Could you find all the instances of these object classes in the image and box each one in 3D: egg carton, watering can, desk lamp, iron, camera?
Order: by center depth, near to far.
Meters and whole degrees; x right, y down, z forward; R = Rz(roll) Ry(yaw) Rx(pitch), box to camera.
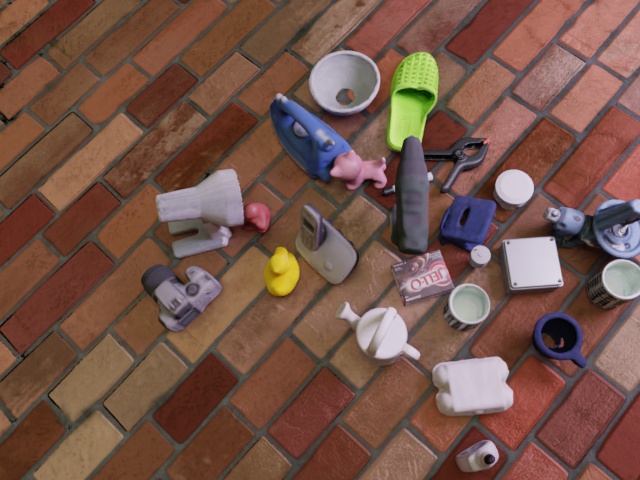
[{"bbox_3d":[0.111,0.182,1.110,0.172,0.194,0.101,7,72,8],"label":"watering can"},{"bbox_3d":[0.299,0.289,1.125,0.150,0.069,0.107,-8,71,2],"label":"egg carton"},{"bbox_3d":[-0.247,-0.054,1.209,0.203,0.214,0.118,-16,71,0],"label":"desk lamp"},{"bbox_3d":[-0.308,0.102,1.222,0.136,0.101,0.143,42,80,16],"label":"camera"},{"bbox_3d":[-0.041,-0.258,1.297,0.119,0.141,0.258,-43,73,-9],"label":"iron"}]

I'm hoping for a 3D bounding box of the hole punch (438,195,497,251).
[{"bbox_3d":[0.312,-0.038,1.220,0.101,0.091,0.109,21,75,12],"label":"hole punch"}]

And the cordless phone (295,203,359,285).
[{"bbox_3d":[0.011,0.004,1.183,0.147,0.185,0.094,41,80,16],"label":"cordless phone"}]

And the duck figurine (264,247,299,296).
[{"bbox_3d":[-0.086,0.064,1.224,0.077,0.086,0.104,6,72,7],"label":"duck figurine"}]

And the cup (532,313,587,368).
[{"bbox_3d":[0.466,0.205,1.125,0.092,0.095,0.117,-38,72,-8],"label":"cup"}]

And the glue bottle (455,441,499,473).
[{"bbox_3d":[0.293,0.395,1.035,0.078,0.173,0.037,-27,71,-4],"label":"glue bottle"}]

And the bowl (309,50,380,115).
[{"bbox_3d":[0.059,-0.360,1.358,0.167,0.075,0.167,-1,72,5],"label":"bowl"}]

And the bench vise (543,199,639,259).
[{"bbox_3d":[0.559,-0.026,1.127,0.207,0.220,0.121,-3,71,4],"label":"bench vise"}]

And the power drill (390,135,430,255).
[{"bbox_3d":[0.184,-0.070,1.180,0.075,0.208,0.229,-1,72,5],"label":"power drill"}]

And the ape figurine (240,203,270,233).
[{"bbox_3d":[-0.147,-0.054,1.265,0.076,0.092,0.077,-39,73,-8],"label":"ape figurine"}]

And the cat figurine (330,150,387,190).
[{"bbox_3d":[0.085,-0.162,1.267,0.127,0.118,0.067,-6,71,3],"label":"cat figurine"}]
